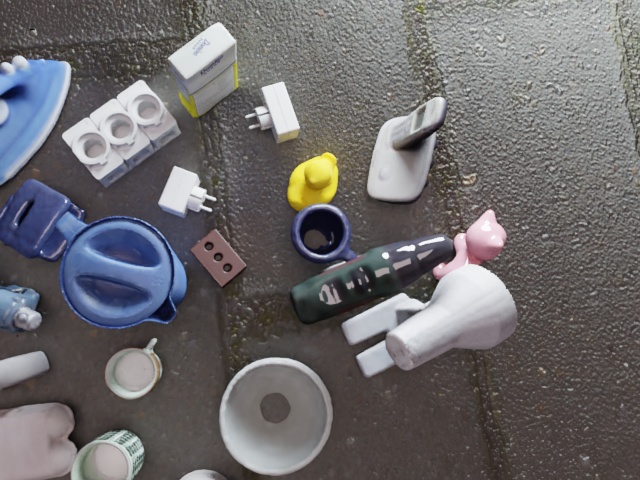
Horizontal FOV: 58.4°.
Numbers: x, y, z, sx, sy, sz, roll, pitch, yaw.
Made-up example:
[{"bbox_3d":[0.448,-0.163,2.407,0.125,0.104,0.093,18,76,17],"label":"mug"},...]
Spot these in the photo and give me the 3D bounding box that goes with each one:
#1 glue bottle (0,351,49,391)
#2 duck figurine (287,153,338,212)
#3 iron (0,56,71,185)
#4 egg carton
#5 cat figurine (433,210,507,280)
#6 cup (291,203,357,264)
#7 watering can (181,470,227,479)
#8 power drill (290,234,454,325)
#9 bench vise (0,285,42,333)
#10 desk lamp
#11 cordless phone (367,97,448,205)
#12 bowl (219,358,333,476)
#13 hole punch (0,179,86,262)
[{"bbox_3d":[-0.434,0.185,0.778,0.078,0.173,0.037,-24,86,-9],"label":"glue bottle"},{"bbox_3d":[-0.008,-0.094,0.913,0.077,0.086,0.105,35,80,-1],"label":"duck figurine"},{"bbox_3d":[-0.477,-0.194,0.840,0.118,0.141,0.258,37,80,-1],"label":"iron"},{"bbox_3d":[-0.427,0.292,0.818,0.150,0.069,0.107,-9,84,-8],"label":"egg carton"},{"bbox_3d":[0.249,0.020,0.914,0.067,0.117,0.128,33,80,-1],"label":"cat figurine"},{"bbox_3d":[0.008,0.003,0.898,0.118,0.095,0.092,39,80,-1],"label":"cup"},{"bbox_3d":[-0.172,0.392,0.773,0.173,0.194,0.101,-44,89,-10],"label":"watering can"},{"bbox_3d":[0.064,0.056,0.840,0.230,0.208,0.075,-23,86,-9],"label":"power drill"},{"bbox_3d":[-0.487,0.064,0.764,0.207,0.219,0.121,2,82,-7],"label":"bench vise"},{"bbox_3d":[0.155,0.129,0.839,0.203,0.213,0.118,-26,86,-9],"label":"desk lamp"},{"bbox_3d":[0.141,-0.136,0.887,0.094,0.185,0.148,12,81,-5],"label":"cordless phone"},{"bbox_3d":[-0.067,0.261,0.864,0.167,0.074,0.167,1,82,-7],"label":"bowl"},{"bbox_3d":[-0.425,-0.029,0.850,0.101,0.091,0.109,29,80,-2],"label":"hole punch"}]
